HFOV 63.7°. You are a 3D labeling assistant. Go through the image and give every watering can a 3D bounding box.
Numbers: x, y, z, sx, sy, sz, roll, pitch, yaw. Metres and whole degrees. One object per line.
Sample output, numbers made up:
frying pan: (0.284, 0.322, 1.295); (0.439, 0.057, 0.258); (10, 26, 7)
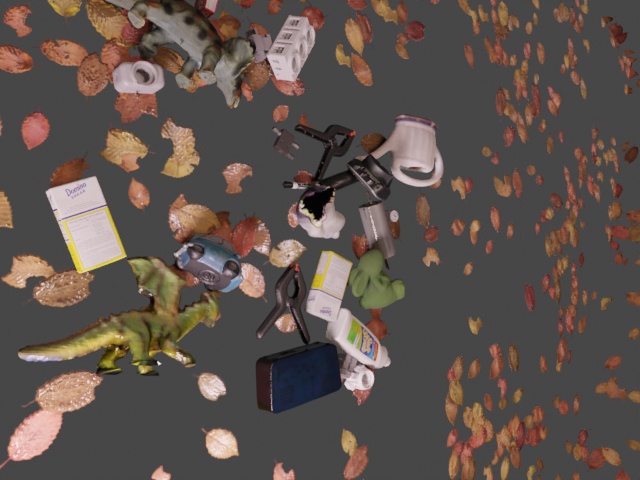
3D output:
watering can: (0.262, -0.295, 1.630); (0.346, 0.103, 0.226); (12, 78, -29)

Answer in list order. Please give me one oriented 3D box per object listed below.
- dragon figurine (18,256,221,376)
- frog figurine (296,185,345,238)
dragon figurine: (-0.378, 0.151, 1.076); (0.407, 0.121, 0.247); (19, 57, -39)
frog figurine: (0.004, -0.071, 1.410); (0.157, 0.122, 0.139); (54, 38, -67)
